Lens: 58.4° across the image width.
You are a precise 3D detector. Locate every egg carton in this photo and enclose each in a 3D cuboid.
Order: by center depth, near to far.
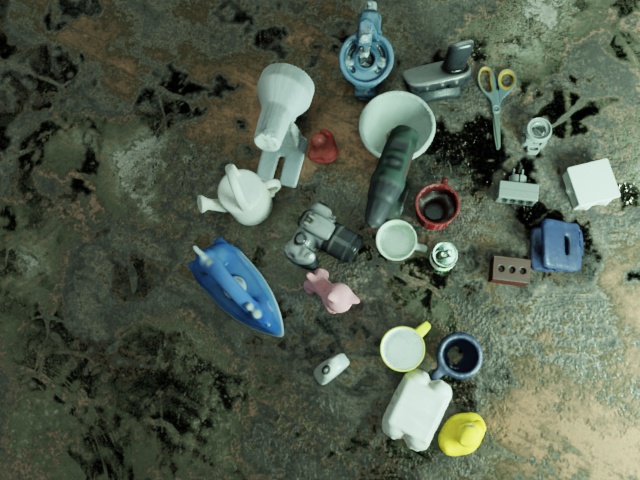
[{"bbox_3d":[0.195,0.344,1.164,0.107,0.069,0.150,25,82,10],"label":"egg carton"}]

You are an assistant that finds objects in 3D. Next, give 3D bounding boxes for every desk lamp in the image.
[{"bbox_3d":[-0.083,-0.243,1.233,0.117,0.213,0.203,11,80,8],"label":"desk lamp"}]

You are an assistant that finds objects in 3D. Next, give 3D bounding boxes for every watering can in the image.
[{"bbox_3d":[-0.172,-0.096,1.221,0.173,0.194,0.101,-39,78,-3],"label":"watering can"}]

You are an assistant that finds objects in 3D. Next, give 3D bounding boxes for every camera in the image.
[{"bbox_3d":[0.011,0.004,1.232,0.136,0.101,0.143,30,83,10],"label":"camera"}]

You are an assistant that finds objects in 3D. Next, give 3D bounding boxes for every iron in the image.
[{"bbox_3d":[-0.173,0.106,1.208,0.119,0.141,0.258,-44,78,-4],"label":"iron"}]

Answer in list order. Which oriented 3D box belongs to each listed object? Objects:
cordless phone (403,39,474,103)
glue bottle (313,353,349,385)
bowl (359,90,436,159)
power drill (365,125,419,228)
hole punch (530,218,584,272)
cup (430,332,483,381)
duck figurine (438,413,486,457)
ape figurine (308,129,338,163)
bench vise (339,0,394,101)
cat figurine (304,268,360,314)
[{"bbox_3d":[0.258,-0.381,1.244,0.147,0.185,0.094,-15,78,2],"label":"cordless phone"},{"bbox_3d":[0.019,0.258,1.144,0.078,0.173,0.037,-38,78,-3],"label":"glue bottle"},{"bbox_3d":[0.170,-0.243,1.281,0.167,0.075,0.167,-1,79,5],"label":"bowl"},{"bbox_3d":[0.145,-0.112,1.189,0.075,0.208,0.230,17,81,9],"label":"power drill"},{"bbox_3d":[0.498,0.011,1.192,0.101,0.091,0.109,1,79,6],"label":"hole punch"},{"bbox_3d":[0.269,0.244,1.164,0.118,0.095,0.091,-40,78,-3],"label":"cup"},{"bbox_3d":[0.286,0.390,1.138,0.104,0.086,0.077,-34,78,-2],"label":"duck figurine"},{"bbox_3d":[0.003,-0.213,1.281,0.078,0.092,0.076,-41,78,-4],"label":"ape figurine"},{"bbox_3d":[0.092,-0.439,1.253,0.121,0.220,0.207,-14,78,3],"label":"bench vise"},{"bbox_3d":[0.021,0.109,1.202,0.127,0.118,0.067,39,84,11],"label":"cat figurine"}]
